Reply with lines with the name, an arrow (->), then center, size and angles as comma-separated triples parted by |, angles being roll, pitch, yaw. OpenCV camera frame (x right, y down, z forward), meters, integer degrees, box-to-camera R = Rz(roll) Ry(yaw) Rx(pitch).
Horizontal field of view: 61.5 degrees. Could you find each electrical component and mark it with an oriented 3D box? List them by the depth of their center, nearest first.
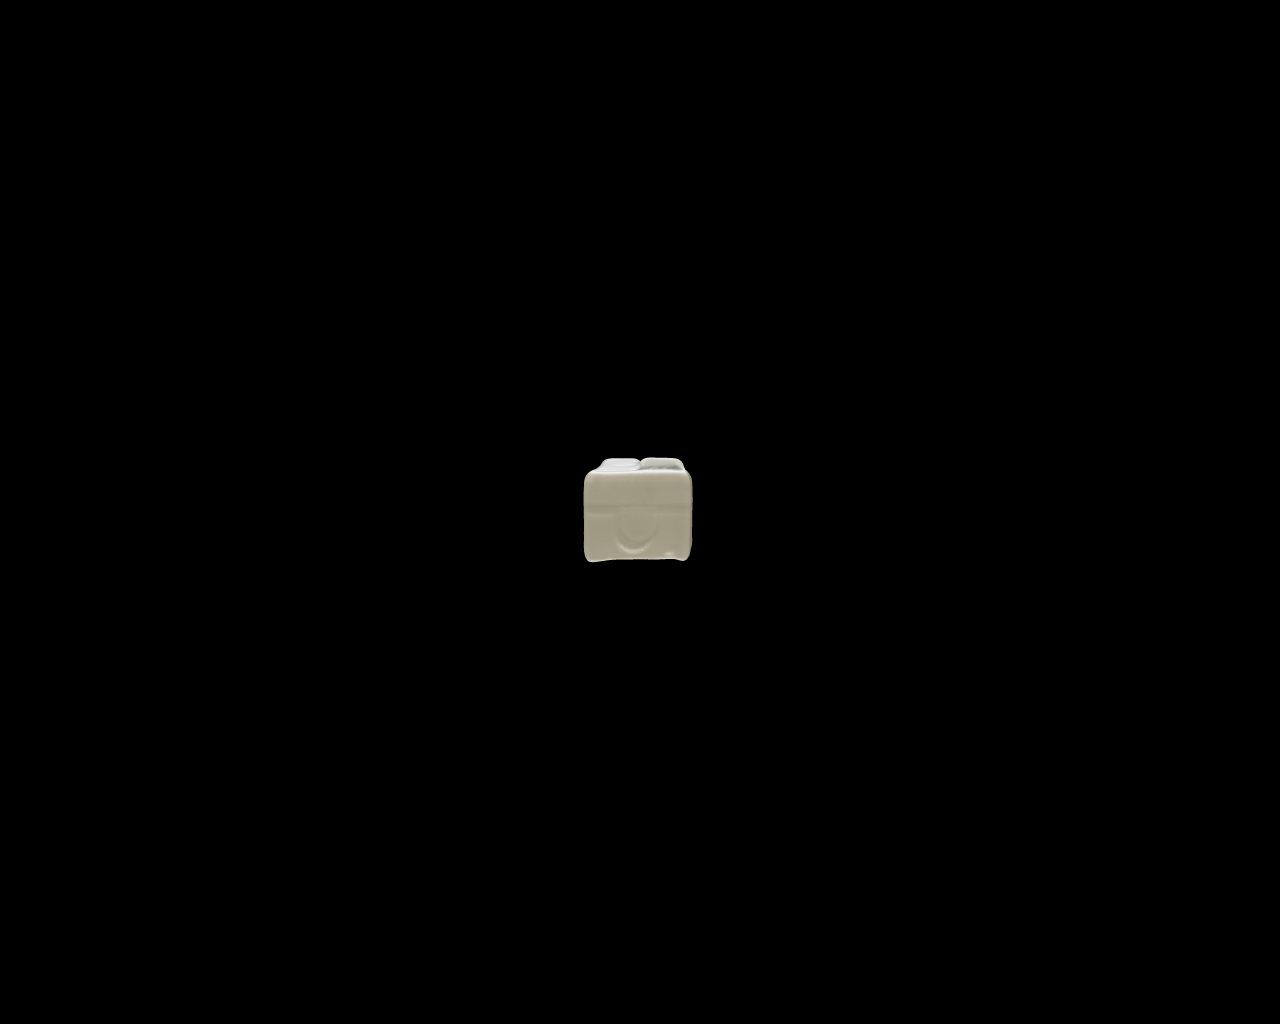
electrical component -> 0.001, -0.003, 0.650 | 0.062, 0.061, 0.096 | 0, 2, 4
